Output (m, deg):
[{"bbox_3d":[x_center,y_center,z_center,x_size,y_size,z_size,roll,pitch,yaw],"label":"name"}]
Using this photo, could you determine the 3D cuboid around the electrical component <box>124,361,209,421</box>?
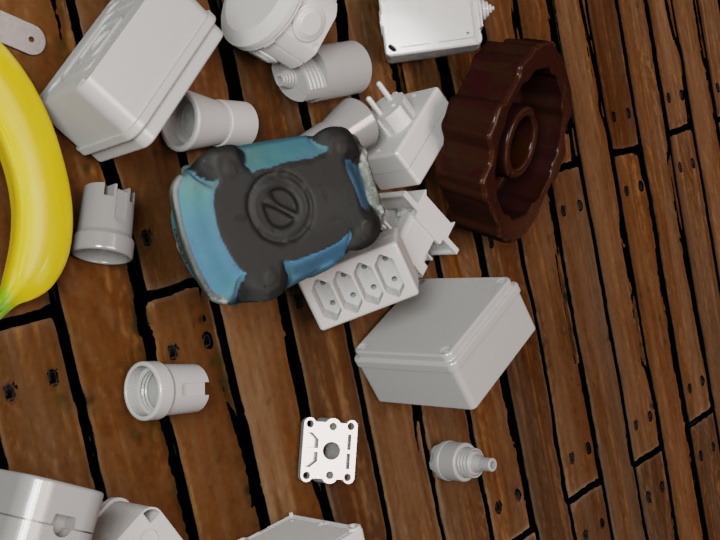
[{"bbox_3d":[-0.132,0.082,0.741,0.046,0.040,0.040,3,85,-50],"label":"electrical component"}]

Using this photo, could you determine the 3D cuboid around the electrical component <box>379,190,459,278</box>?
[{"bbox_3d":[0.041,-0.029,0.915,0.081,0.042,0.063,44,62,-32],"label":"electrical component"}]

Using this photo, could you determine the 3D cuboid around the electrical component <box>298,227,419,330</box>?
[{"bbox_3d":[0.000,0.000,0.857,0.075,0.083,0.047,-83,150,-68],"label":"electrical component"}]

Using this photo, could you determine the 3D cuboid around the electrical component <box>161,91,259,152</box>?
[{"bbox_3d":[-0.106,-0.106,0.778,0.065,0.044,0.044,-4,90,-49],"label":"electrical component"}]

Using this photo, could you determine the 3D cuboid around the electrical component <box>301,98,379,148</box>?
[{"bbox_3d":[-0.022,-0.104,0.860,0.065,0.044,0.044,-38,113,-34],"label":"electrical component"}]

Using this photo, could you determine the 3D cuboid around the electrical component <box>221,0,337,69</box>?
[{"bbox_3d":[-0.061,-0.194,0.802,0.051,0.080,0.080,26,69,-46],"label":"electrical component"}]

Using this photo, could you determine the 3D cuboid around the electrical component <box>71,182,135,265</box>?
[{"bbox_3d":[-0.169,-0.031,0.714,0.040,0.040,0.046,18,68,-42],"label":"electrical component"}]

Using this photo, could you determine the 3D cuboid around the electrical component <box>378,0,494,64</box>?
[{"bbox_3d":[0.065,-0.214,0.912,0.061,0.096,0.061,-54,136,-86],"label":"electrical component"}]

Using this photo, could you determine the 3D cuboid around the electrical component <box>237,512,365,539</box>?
[{"bbox_3d":[-0.036,0.221,0.783,0.062,0.096,0.061,-18,100,-44],"label":"electrical component"}]

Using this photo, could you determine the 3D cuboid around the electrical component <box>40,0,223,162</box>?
[{"bbox_3d":[-0.151,-0.133,0.710,0.057,0.078,0.113,44,59,-30],"label":"electrical component"}]

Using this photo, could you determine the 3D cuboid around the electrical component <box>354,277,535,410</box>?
[{"bbox_3d":[0.070,0.059,0.890,0.108,0.109,0.056,-46,120,-36],"label":"electrical component"}]

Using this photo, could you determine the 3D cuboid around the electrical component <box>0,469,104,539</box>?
[{"bbox_3d":[-0.200,0.151,0.630,0.054,0.095,0.059,26,69,-40],"label":"electrical component"}]

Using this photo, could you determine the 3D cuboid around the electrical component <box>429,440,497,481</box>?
[{"bbox_3d":[0.092,0.167,0.935,0.035,0.061,0.035,4,84,-44],"label":"electrical component"}]

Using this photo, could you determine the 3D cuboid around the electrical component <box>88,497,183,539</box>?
[{"bbox_3d":[-0.164,0.210,0.687,0.113,0.057,0.078,-48,119,-35],"label":"electrical component"}]

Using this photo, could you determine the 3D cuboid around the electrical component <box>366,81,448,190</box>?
[{"bbox_3d":[0.031,-0.124,0.908,0.075,0.047,0.083,50,56,-30],"label":"electrical component"}]

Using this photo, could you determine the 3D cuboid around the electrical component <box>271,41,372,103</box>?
[{"bbox_3d":[-0.034,-0.155,0.850,0.081,0.043,0.043,-20,101,-43],"label":"electrical component"}]
